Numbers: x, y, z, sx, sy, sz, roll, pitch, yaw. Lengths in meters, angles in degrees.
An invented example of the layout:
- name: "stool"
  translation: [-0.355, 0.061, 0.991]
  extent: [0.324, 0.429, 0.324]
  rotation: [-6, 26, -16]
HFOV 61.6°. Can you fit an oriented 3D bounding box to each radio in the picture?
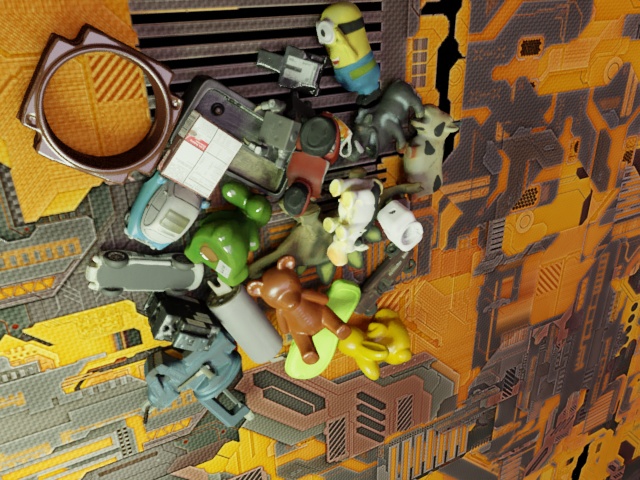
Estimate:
- name: "radio"
  translation: [-0.140, -0.178, 0.932]
  extent: [0.229, 0.073, 0.131]
  rotation: [25, 98, -36]

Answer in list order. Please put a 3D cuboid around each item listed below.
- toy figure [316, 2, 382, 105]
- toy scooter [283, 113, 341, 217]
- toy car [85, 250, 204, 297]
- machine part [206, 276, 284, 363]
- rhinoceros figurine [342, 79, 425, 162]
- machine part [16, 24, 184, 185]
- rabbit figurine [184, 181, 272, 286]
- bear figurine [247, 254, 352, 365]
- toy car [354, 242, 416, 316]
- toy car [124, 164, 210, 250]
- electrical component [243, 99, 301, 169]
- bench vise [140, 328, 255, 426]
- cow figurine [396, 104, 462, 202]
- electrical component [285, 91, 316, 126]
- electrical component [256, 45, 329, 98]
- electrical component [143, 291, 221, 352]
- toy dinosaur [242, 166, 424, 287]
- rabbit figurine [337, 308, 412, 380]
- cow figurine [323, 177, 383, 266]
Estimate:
- name: "toy figure"
  translation: [0.057, -0.337, 0.972]
  extent: [0.089, 0.082, 0.180]
  rotation: [-49, 121, -26]
- name: "toy scooter"
  translation: [-0.011, -0.124, 0.942]
  extent: [0.135, 0.075, 0.183]
  rotation: [18, 91, -79]
- name: "toy car"
  translation: [-0.308, 0.058, 0.956]
  extent: [0.201, 0.056, 0.073]
  rotation: [4, 116, -30]
- name: "machine part"
  translation: [-0.143, 0.159, 1.041]
  extent: [0.079, 0.079, 0.243]
  rotation: [-37, 123, -10]
- name: "rhinoceros figurine"
  translation: [0.121, -0.229, 1.061]
  extent: [0.190, 0.073, 0.112]
  rotation: [-51, 128, -1]
- name: "machine part"
  translation: [-0.325, -0.198, 0.809]
  extent: [0.201, 0.087, 0.201]
  rotation: [22, 98, -35]
- name: "rabbit figurine"
  translation: [-0.149, -0.034, 0.962]
  extent: [0.170, 0.121, 0.159]
  rotation: [-54, 167, -39]
- name: "bear figurine"
  translation: [-0.041, 0.129, 1.028]
  extent: [0.120, 0.132, 0.195]
  rotation: [-37, 138, -4]
- name: "toy car"
  translation: [0.146, 0.091, 1.237]
  extent: [0.202, 0.053, 0.089]
  rotation: [-46, 123, -3]
- name: "toy car"
  translation: [-0.256, -0.052, 0.906]
  extent: [0.109, 0.103, 0.161]
  rotation: [34, 91, -36]
- name: "electrical component"
  translation: [-0.078, -0.178, 0.885]
  extent: [0.045, 0.078, 0.102]
  rotation: [0, 118, -57]
- name: "bench vise"
  translation: [-0.227, 0.298, 1.067]
  extent: [0.223, 0.129, 0.240]
  rotation: [-45, 115, -15]
- name: "cow figurine"
  translation: [0.230, -0.190, 1.136]
  extent: [0.127, 0.086, 0.194]
  rotation: [-14, 117, -20]
- name: "electrical component"
  translation: [-0.032, -0.227, 0.966]
  extent: [0.063, 0.094, 0.021]
  rotation: [28, 129, -35]
- name: "electrical component"
  translation: [-0.049, -0.299, 0.940]
  extent: [0.119, 0.048, 0.074]
  rotation: [13, 105, 0]
- name: "electrical component"
  translation: [-0.251, 0.150, 0.982]
  extent: [0.115, 0.134, 0.058]
  rotation: [21, 102, -34]
- name: "toy dinosaur"
  translation: [-0.002, -0.003, 1.074]
  extent: [0.471, 0.105, 0.198]
  rotation: [-23, 125, -6]
- name: "rabbit figurine"
  translation: [0.115, 0.245, 1.244]
  extent: [0.173, 0.162, 0.121]
  rotation: [10, 119, -15]
- name: "cow figurine"
  translation: [0.062, -0.034, 0.986]
  extent: [0.098, 0.068, 0.167]
  rotation: [-14, 128, -32]
